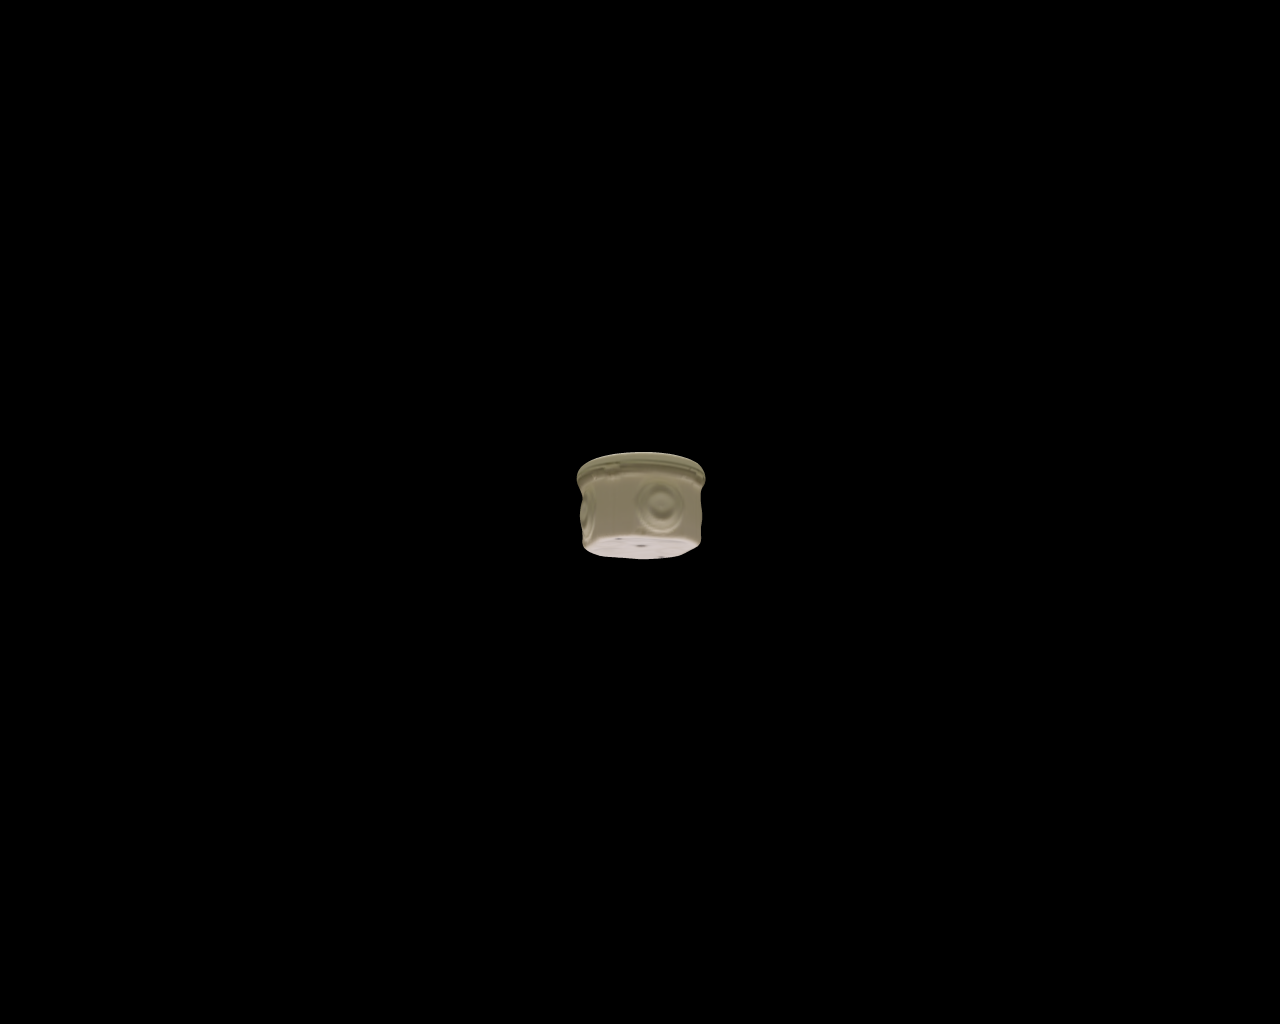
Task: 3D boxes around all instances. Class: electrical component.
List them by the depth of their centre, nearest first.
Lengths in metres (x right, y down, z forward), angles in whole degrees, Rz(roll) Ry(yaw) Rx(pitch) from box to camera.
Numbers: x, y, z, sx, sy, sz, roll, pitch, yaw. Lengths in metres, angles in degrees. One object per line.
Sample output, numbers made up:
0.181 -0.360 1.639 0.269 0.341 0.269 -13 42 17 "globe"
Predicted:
0.001 -0.003 0.650 0.080 0.051 0.080 0 -14 0 "electrical component"
